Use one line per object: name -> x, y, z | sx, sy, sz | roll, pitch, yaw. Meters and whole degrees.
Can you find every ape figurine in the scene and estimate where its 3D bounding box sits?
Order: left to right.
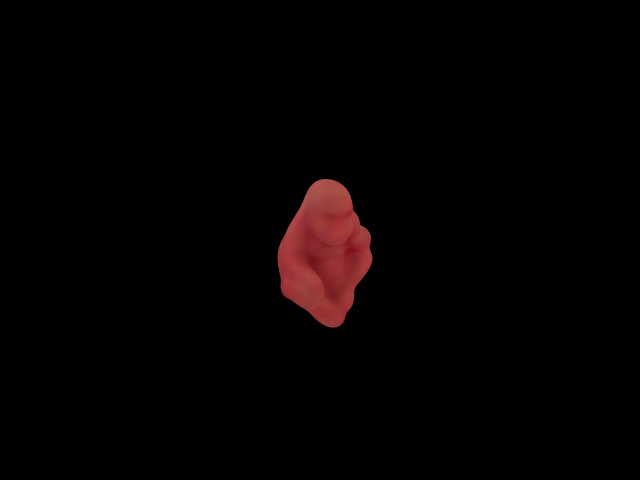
ape figurine -> 0.004, 0.001, 0.400 | 0.078, 0.092, 0.076 | -20, 40, -25
